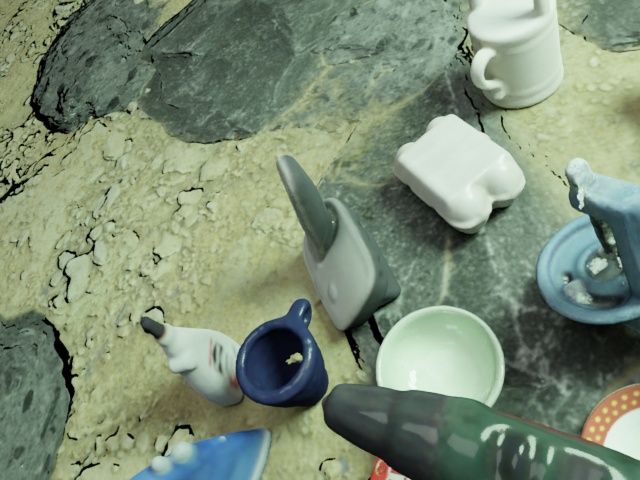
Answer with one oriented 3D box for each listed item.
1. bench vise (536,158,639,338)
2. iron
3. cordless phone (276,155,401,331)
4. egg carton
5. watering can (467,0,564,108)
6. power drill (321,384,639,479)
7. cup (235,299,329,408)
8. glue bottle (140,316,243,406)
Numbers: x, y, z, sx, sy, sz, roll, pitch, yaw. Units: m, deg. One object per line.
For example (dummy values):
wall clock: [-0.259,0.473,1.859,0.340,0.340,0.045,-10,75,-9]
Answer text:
bench vise: [0.269,0.019,0.457,0.206,0.220,0.121,16,69,34]
iron: [-0.168,0.274,0.569,0.258,0.142,0.118,-48,51,-8]
cordless phone: [0.006,0.002,0.625,0.094,0.186,0.147,-34,51,4]
egg carton: [0.160,-0.079,0.672,0.107,0.070,0.150,-41,51,-1]
watering can: [0.227,-0.262,0.674,0.100,0.195,0.173,3,62,28]
power drill: [0.134,0.178,0.433,0.228,0.209,0.076,7,64,30]
cup: [-0.026,0.130,0.618,0.091,0.095,0.118,9,65,31]
glue bottle: [-0.140,0.124,0.629,0.037,0.174,0.078,-20,53,15]
